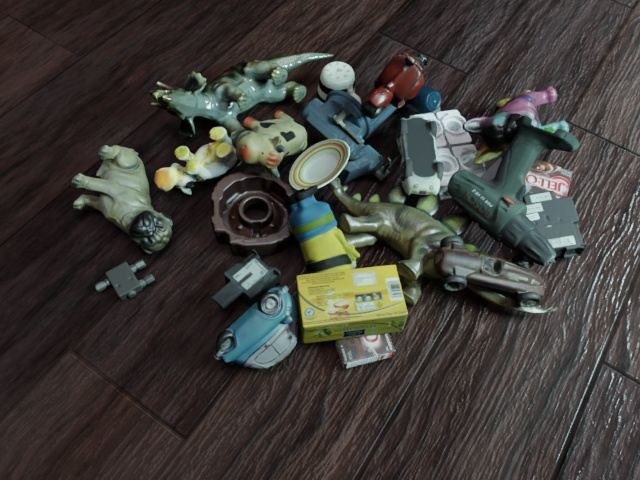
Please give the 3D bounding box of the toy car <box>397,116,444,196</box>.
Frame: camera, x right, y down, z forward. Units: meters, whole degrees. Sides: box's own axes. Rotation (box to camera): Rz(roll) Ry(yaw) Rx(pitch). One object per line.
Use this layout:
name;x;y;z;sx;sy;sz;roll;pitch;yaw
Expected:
toy car;0.188;-0.165;1.024;0.074;0.056;0.202;2;51;-1

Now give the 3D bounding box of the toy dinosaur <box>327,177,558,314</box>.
toy dinosaur;0.196;0.013;0.969;0.472;0.105;0.198;41;62;14

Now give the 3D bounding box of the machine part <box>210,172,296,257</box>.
machine part;-0.121;-0.050;1.013;0.179;0.056;0.179;2;60;-3

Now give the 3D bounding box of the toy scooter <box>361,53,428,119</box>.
toy scooter;0.157;-0.311;1.029;0.075;0.135;0.184;43;47;3

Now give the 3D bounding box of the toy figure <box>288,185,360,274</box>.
toy figure;-0.004;-0.002;0.947;0.089;0.082;0.180;-29;98;-18

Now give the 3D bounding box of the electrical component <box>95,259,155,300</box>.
electrical component;-0.344;0.074;0.946;0.094;0.021;0.063;-29;66;-19

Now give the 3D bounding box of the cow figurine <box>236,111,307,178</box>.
cow figurine;-0.092;-0.184;1.037;0.127;0.085;0.195;30;31;20

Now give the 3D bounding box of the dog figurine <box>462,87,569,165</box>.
dog figurine;0.366;-0.222;1.070;0.219;0.192;0.108;-23;103;-19

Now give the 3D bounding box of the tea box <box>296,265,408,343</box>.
tea box;0.049;0.104;0.879;0.170;0.068;0.098;-5;56;-3

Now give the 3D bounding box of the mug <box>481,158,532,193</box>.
mug;0.336;-0.084;1.013;0.080;0.107;0.110;32;25;-27

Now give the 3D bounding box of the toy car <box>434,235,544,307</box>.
toy car;0.285;0.051;0.890;0.202;0.053;0.089;13;54;-9

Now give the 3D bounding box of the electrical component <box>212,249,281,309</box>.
electrical component;-0.132;0.080;0.939;0.075;0.047;0.119;36;64;17

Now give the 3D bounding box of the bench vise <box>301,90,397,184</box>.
bench vise;0.090;-0.237;1.102;0.224;0.128;0.240;39;69;15

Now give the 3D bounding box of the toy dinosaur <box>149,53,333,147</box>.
toy dinosaur;-0.168;-0.323;1.142;0.192;0.131;0.405;32;52;28

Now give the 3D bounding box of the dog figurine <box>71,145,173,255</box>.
dog figurine;-0.337;-0.078;1.006;0.190;0.121;0.172;31;65;-2

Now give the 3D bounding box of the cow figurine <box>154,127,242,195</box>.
cow figurine;-0.236;-0.141;1.050;0.167;0.098;0.068;-29;69;2

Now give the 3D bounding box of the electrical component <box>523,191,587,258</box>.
electrical component;0.424;-0.028;1.014;0.115;0.058;0.134;-8;65;6

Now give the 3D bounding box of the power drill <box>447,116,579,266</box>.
power drill;0.348;-0.092;0.916;0.232;0.086;0.207;38;105;38

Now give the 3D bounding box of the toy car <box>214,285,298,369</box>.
toy car;-0.090;0.153;0.871;0.103;0.109;0.161;46;75;2

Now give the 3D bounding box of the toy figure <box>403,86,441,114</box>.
toy figure;0.197;-0.311;1.165;0.058;0.064;0.155;-41;34;-10
